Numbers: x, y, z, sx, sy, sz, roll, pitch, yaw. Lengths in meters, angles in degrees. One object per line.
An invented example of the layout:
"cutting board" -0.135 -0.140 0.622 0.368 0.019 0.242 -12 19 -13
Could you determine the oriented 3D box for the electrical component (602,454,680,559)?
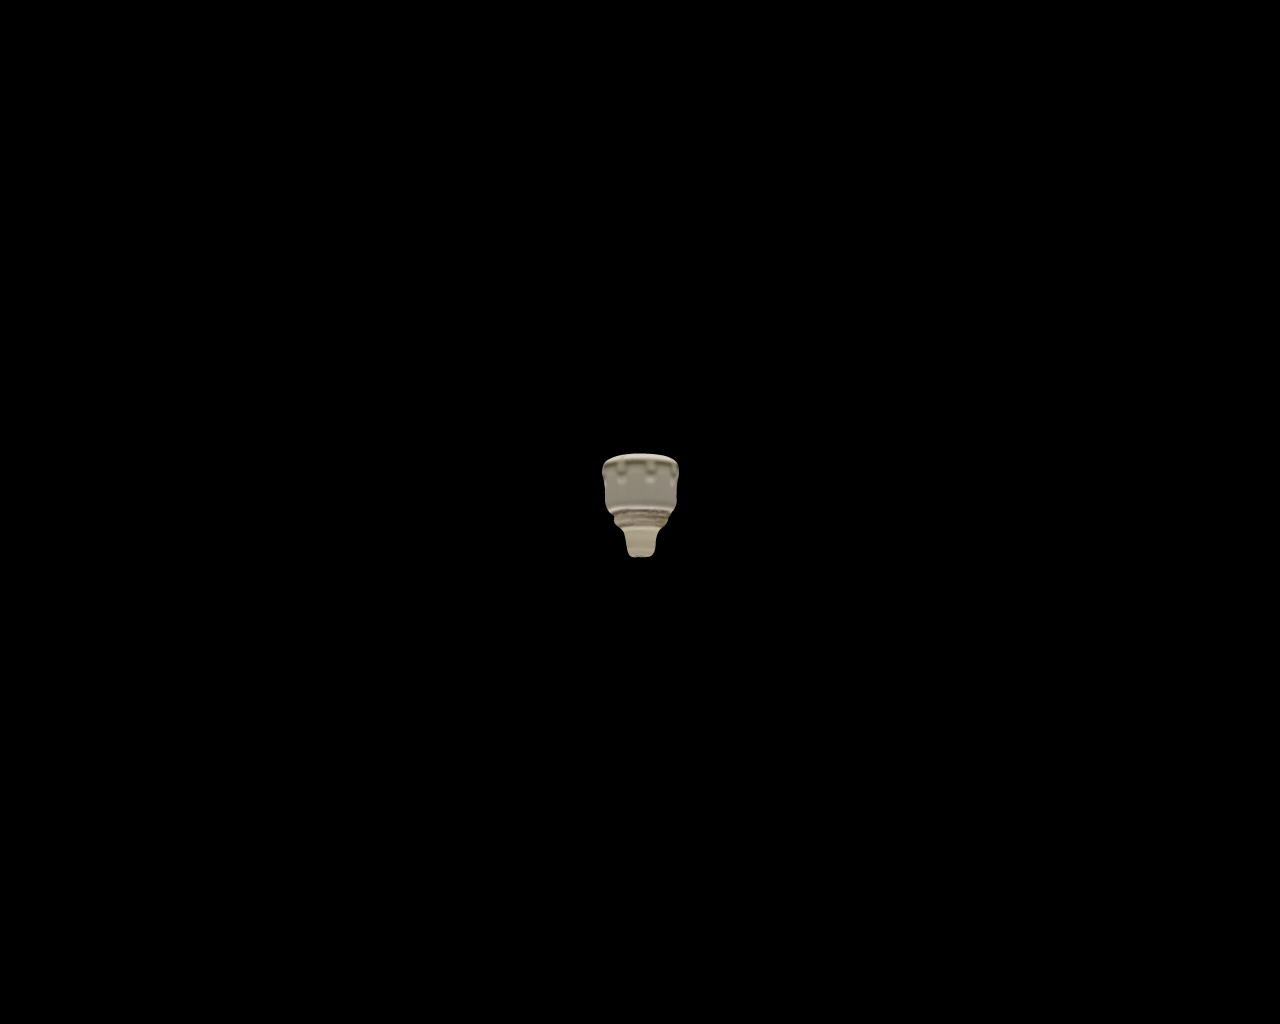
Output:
"electrical component" 0.001 -0.003 0.650 0.048 0.062 0.048 0 -6 0
